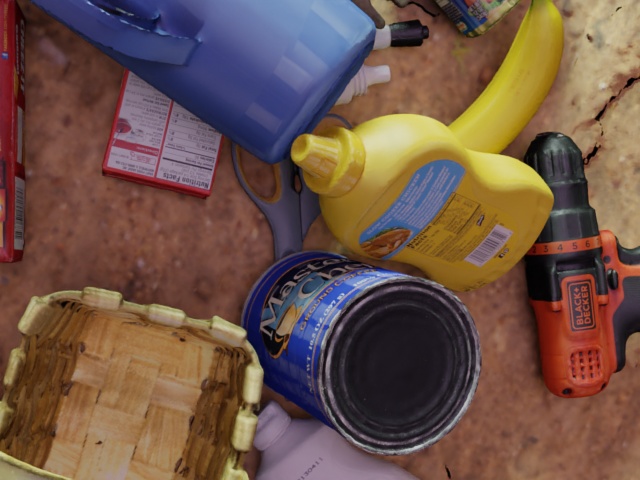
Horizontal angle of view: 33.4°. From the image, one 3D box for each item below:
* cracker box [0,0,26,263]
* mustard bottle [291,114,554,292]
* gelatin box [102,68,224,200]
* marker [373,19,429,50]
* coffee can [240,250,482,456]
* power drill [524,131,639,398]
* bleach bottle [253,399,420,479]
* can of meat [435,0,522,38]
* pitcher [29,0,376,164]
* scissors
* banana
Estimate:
[{"bbox_3d":[-0.292,-0.067,0.657,0.213,0.072,0.164,0,89,-8],"label":"cracker box"},{"bbox_3d":[0.057,-0.028,0.663,0.191,0.058,0.096,19,122,-41],"label":"mustard bottle"},{"bbox_3d":[-0.099,-0.078,0.707,0.073,0.030,0.089,13,86,-10],"label":"gelatin box"},{"bbox_3d":[0.016,-0.137,0.730,0.121,0.020,0.020,-7,91,-8],"label":"marker"},{"bbox_3d":[0.020,0.064,0.658,0.102,0.140,0.103,-2,96,-22],"label":"coffee can"},{"bbox_3d":[0.234,0.009,0.745,0.187,0.057,0.184,-7,94,-6],"label":"power drill"},{"bbox_3d":[0.052,0.197,0.713,0.251,0.068,0.102,45,83,-4],"label":"bleach bottle"},{"bbox_3d":[0.112,-0.200,0.727,0.102,0.057,0.084,-43,99,-6],"label":"can of meat"},{"bbox_3d":[-0.093,-0.152,0.635,0.243,0.145,0.149,38,76,0],"label":"pitcher"},{"bbox_3d":[-0.005,0.001,0.728,0.096,0.016,0.202,-16,94,-10],"label":"scissors"},{"bbox_3d":[0.104,-0.086,0.721,0.069,0.037,0.198,34,102,-14],"label":"banana"}]
